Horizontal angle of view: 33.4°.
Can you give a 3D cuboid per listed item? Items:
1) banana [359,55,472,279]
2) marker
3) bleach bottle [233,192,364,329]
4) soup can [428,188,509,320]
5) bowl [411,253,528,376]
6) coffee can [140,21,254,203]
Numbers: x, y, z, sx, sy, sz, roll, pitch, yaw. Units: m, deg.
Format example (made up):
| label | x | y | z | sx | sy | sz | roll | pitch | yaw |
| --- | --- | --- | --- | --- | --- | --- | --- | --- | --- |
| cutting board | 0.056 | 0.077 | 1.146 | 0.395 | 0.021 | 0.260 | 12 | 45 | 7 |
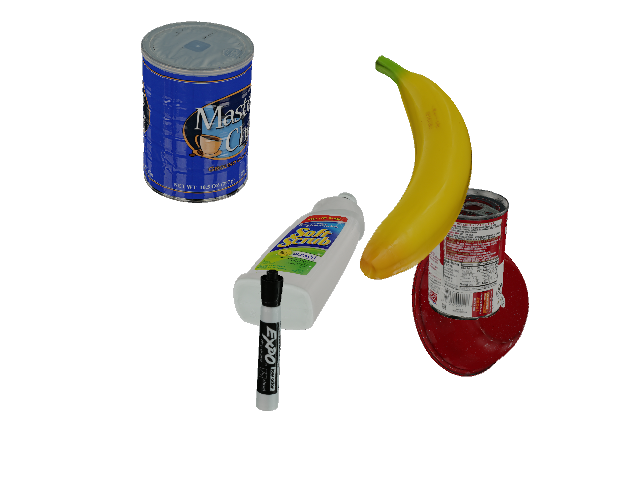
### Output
| label | x | y | z | sx | sy | sz | roll | pitch | yaw |
| --- | --- | --- | --- | --- | --- | --- | --- | --- | --- |
| banana | 0.064 | -0.046 | 0.695 | 0.069 | 0.197 | 0.037 | 5 | -43 | 1 |
| marker | -0.042 | 0.082 | 0.876 | 0.020 | 0.121 | 0.020 | 3 | 18 | -1 |
| bleach bottle | -0.013 | 0.012 | 1.312 | 0.103 | 0.068 | 0.250 | 7 | 33 | 18 |
| soup can | 0.132 | 0.013 | 0.959 | 0.068 | 0.102 | 0.068 | 0 | 23 | 0 |
| bowl | 0.175 | 0.066 | 1.152 | 0.161 | 0.162 | 0.055 | 0 | -6 | -40 |
| coffee can | -0.117 | -0.122 | 1.010 | 0.103 | 0.140 | 0.103 | 4 | 35 | -3 |
